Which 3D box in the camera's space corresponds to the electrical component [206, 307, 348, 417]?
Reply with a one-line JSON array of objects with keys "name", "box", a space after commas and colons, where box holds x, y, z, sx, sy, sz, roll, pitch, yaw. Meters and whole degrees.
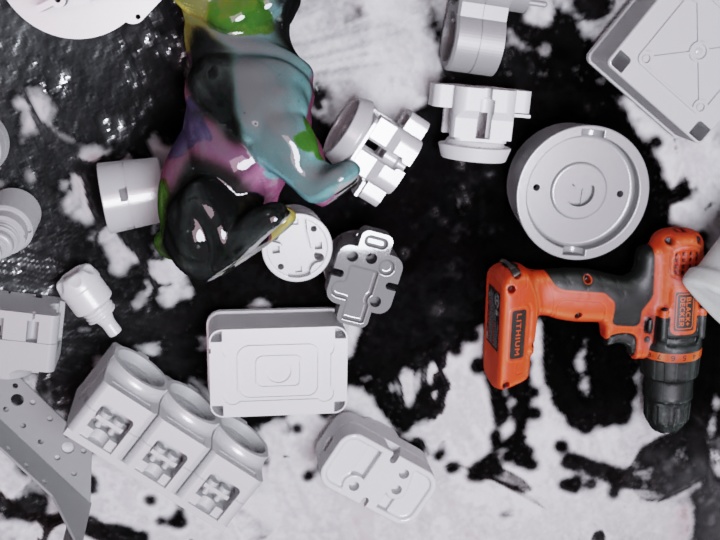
[{"name": "electrical component", "box": [-0.068, 0.073, 0.880, 0.113, 0.057, 0.078, -1, 106, -8]}]

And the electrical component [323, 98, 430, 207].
[{"name": "electrical component", "box": [0.008, -0.098, 0.842, 0.057, 0.058, 0.078, 31, 100, -18]}]

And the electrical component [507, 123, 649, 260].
[{"name": "electrical component", "box": [0.171, -0.068, 0.871, 0.108, 0.060, 0.108, -2, 106, -7]}]

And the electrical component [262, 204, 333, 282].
[{"name": "electrical component", "box": [-0.052, -0.023, 0.859, 0.055, 0.047, 0.055, -2, 106, -7]}]

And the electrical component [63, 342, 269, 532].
[{"name": "electrical component", "box": [-0.153, 0.130, 0.867, 0.150, 0.089, 0.061, 36, 99, -16]}]

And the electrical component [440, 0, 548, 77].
[{"name": "electrical component", "box": [0.110, -0.217, 0.823, 0.074, 0.052, 0.138, 6, 105, -10]}]

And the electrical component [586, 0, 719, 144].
[{"name": "electrical component", "box": [0.258, -0.176, 0.854, 0.109, 0.056, 0.108, 36, 98, -16]}]

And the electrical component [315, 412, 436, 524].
[{"name": "electrical component", "box": [0.012, 0.166, 0.917, 0.095, 0.059, 0.053, 31, 100, -15]}]

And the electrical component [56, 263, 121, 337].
[{"name": "electrical component", "box": [-0.213, 0.027, 0.859, 0.035, 0.035, 0.061, -31, 110, 2]}]

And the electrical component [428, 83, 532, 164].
[{"name": "electrical component", "box": [0.092, -0.116, 0.848, 0.078, 0.058, 0.057, 3, 103, -9]}]

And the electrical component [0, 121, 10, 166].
[{"name": "electrical component", "box": [-0.333, -0.078, 0.790, 0.138, 0.073, 0.052, -13, 107, -4]}]

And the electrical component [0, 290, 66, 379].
[{"name": "electrical component", "box": [-0.283, 0.050, 0.847, 0.089, 0.050, 0.055, 7, 104, -10]}]

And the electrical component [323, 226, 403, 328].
[{"name": "electrical component", "box": [0.000, 0.000, 0.869, 0.058, 0.057, 0.078, 14, 104, -12]}]

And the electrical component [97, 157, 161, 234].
[{"name": "electrical component", "box": [-0.174, -0.059, 0.829, 0.047, 0.055, 0.055, -10, 107, -9]}]

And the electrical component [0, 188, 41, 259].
[{"name": "electrical component", "box": [-0.268, -0.031, 0.814, 0.040, 0.078, 0.040, -1, 120, -2]}]
